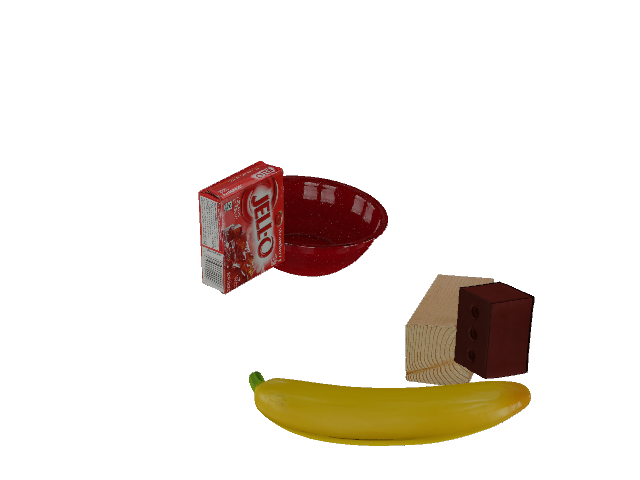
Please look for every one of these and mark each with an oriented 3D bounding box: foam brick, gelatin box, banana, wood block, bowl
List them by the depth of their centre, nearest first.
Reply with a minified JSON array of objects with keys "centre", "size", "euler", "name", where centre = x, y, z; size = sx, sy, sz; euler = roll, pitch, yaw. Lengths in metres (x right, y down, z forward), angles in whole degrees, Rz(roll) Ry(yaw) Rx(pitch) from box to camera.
[{"centre":[0.037,0.108,0.707],"size":[0.198,0.037,0.069],"euler":[3,30,14],"name":"banana"},{"centre":[-0.062,-0.011,0.867],"size":[0.030,0.089,0.073],"euler":[23,36,34],"name":"gelatin box"},{"centre":[0.163,0.084,1.007],"size":[0.051,0.078,0.053],"euler":[-7,18,-29],"name":"foam brick"},{"centre":[-0.014,-0.009,1.092],"size":[0.162,0.055,0.162],"euler":[6,28,-3],"name":"bowl"},{"centre":[0.192,0.127,1.555],"size":[0.091,0.090,0.205],"euler":[4,19,17],"name":"wood block"}]
